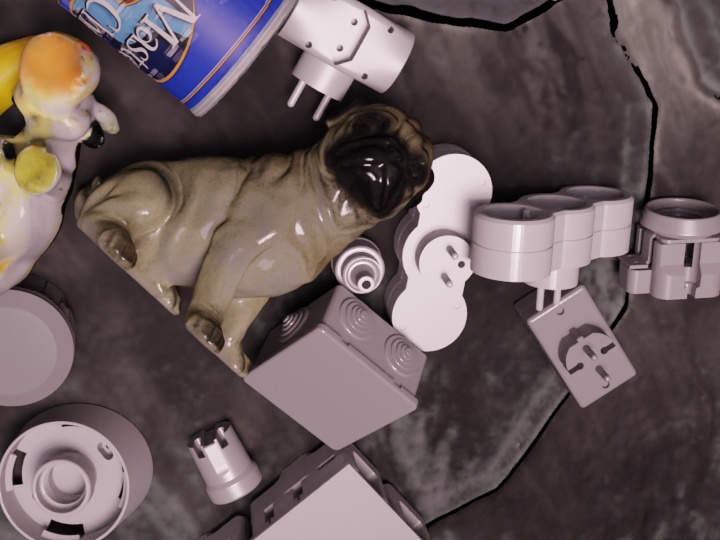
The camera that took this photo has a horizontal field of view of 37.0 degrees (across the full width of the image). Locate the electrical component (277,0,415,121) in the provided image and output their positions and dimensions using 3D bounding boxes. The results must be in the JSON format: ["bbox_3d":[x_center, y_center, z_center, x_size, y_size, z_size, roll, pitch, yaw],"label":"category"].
[{"bbox_3d":[-0.018,-0.134,0.685,0.077,0.043,0.079,27,102,-15],"label":"electrical component"}]

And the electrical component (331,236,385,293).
[{"bbox_3d":[0.000,0.000,0.721,0.035,0.061,0.035,-2,108,-7],"label":"electrical component"}]

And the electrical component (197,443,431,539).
[{"bbox_3d":[-0.050,0.219,0.784,0.186,0.060,0.105,-39,109,5],"label":"electrical component"}]

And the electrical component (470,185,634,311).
[{"bbox_3d":[0.128,-0.010,0.715,0.138,0.052,0.073,-14,113,-41],"label":"electrical component"}]

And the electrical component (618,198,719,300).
[{"bbox_3d":[0.223,-0.016,0.751,0.078,0.058,0.057,-3,111,-8],"label":"electrical component"}]

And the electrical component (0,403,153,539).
[{"bbox_3d":[-0.199,0.144,0.750,0.099,0.064,0.099,0,97,0],"label":"electrical component"}]

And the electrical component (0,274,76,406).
[{"bbox_3d":[-0.227,0.044,0.708,0.080,0.051,0.080,-2,108,-7],"label":"electrical component"}]

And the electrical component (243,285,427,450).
[{"bbox_3d":[-0.015,0.066,0.729,0.100,0.048,0.100,40,132,-17],"label":"electrical component"}]

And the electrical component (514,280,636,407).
[{"bbox_3d":[0.157,0.055,0.754,0.047,0.075,0.083,-33,109,3],"label":"electrical component"}]

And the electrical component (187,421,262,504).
[{"bbox_3d":[-0.097,0.136,0.763,0.040,0.040,0.046,-25,103,0],"label":"electrical component"}]

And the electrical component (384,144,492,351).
[{"bbox_3d":[0.054,-0.010,0.719,0.052,0.073,0.138,7,106,-10],"label":"electrical component"}]
